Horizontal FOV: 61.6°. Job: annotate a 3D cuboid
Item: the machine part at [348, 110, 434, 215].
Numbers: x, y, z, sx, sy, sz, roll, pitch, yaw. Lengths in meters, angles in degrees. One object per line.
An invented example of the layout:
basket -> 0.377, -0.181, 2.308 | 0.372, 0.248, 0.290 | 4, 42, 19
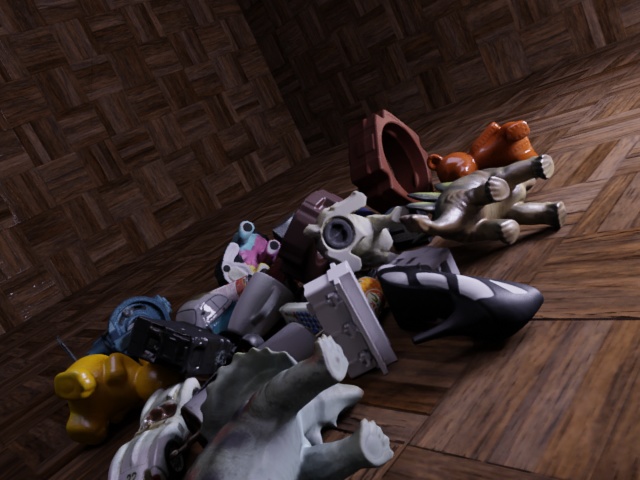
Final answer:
machine part -> 0.148, -0.152, 1.129 | 0.087, 0.201, 0.201 | -25, -33, 38

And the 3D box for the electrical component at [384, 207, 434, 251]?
electrical component -> 0.147, -0.024, 0.984 | 0.119, 0.074, 0.048 | -10, 20, 39

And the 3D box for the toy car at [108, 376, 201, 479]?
toy car -> -0.195, 0.237, 0.660 | 0.073, 0.056, 0.202 | -24, 13, 8

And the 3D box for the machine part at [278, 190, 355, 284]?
machine part -> -0.002, -0.003, 0.955 | 0.056, 0.179, 0.179 | 27, 42, 23

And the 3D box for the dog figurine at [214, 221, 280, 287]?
dog figurine -> -0.171, 0.052, 1.221 | 0.191, 0.108, 0.219 | -63, 8, -19

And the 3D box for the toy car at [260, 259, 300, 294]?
toy car -> -0.077, 0.084, 1.036 | 0.089, 0.053, 0.202 | -34, 15, 11

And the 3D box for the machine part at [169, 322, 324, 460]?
machine part -> -0.073, 0.174, 0.632 | 0.243, 0.079, 0.079 | -36, 16, -31

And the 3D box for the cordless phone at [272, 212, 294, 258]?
cordless phone -> -0.004, -0.014, 1.263 | 0.184, 0.088, 0.146 | -4, 24, 31

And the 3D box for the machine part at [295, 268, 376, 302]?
machine part -> 0.026, 0.083, 0.887 | 0.139, 0.039, 0.084 | -17, 24, 28

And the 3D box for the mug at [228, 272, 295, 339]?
mug -> -0.097, 0.117, 0.875 | 0.107, 0.080, 0.109 | -57, 17, -18

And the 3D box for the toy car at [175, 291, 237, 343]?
toy car -> -0.191, 0.141, 0.924 | 0.109, 0.102, 0.162 | -16, 18, 35

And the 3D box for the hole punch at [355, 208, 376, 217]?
hole punch -> 0.061, -0.021, 1.106 | 0.116, 0.092, 0.142 | -6, 21, 41

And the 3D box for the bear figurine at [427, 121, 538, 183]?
bear figurine -> 0.321, -0.154, 1.067 | 0.196, 0.120, 0.132 | -25, 17, 13

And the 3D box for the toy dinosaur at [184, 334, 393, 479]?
toy dinosaur -> -0.057, 0.208, 0.407 | 0.192, 0.131, 0.405 | -33, 12, 30

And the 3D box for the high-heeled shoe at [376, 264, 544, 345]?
high-heeled shoe -> 0.155, 0.057, 0.654 | 0.145, 0.086, 0.249 | -23, 18, 2

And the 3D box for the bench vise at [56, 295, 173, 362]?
bench vise -> -0.387, 0.192, 1.057 | 0.224, 0.128, 0.241 | -30, 6, -21

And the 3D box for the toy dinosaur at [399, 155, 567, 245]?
toy dinosaur -> 0.250, -0.061, 0.800 | 0.199, 0.105, 0.471 | -3, 7, 46

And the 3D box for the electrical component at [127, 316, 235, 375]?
electrical component -> -0.210, 0.152, 0.785 | 0.134, 0.058, 0.114 | 14, -8, 24

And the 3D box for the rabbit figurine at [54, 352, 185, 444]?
rabbit figurine -> -0.283, 0.224, 0.820 | 0.173, 0.121, 0.162 | -9, 7, 10

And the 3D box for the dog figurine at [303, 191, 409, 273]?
dog figurine -> 0.048, -0.003, 0.896 | 0.190, 0.172, 0.121 | 165, 122, -78
